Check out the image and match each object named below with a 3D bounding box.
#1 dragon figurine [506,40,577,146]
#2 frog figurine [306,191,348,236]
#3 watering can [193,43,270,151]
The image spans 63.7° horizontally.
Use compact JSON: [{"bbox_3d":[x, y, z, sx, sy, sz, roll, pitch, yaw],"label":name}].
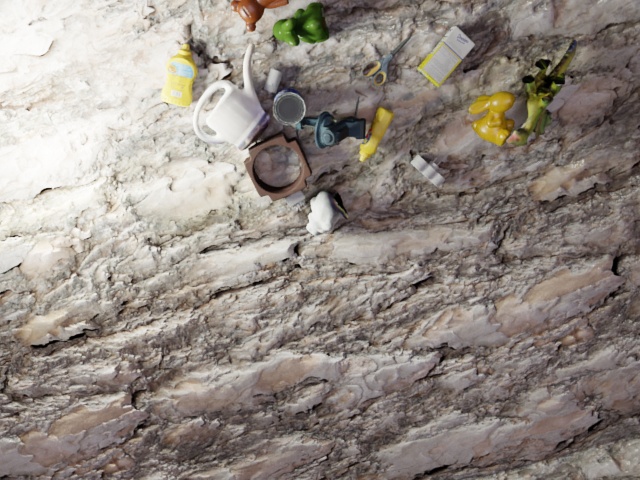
[{"bbox_3d":[0.754,-0.465,1.729,0.415,0.123,0.237,-45,146,-20],"label":"dragon figurine"},{"bbox_3d":[0.006,-0.091,1.816,0.158,0.122,0.139,-32,77,17],"label":"frog figurine"},{"bbox_3d":[-0.256,-0.440,1.672,0.222,0.106,0.345,38,103,-17],"label":"watering can"}]
